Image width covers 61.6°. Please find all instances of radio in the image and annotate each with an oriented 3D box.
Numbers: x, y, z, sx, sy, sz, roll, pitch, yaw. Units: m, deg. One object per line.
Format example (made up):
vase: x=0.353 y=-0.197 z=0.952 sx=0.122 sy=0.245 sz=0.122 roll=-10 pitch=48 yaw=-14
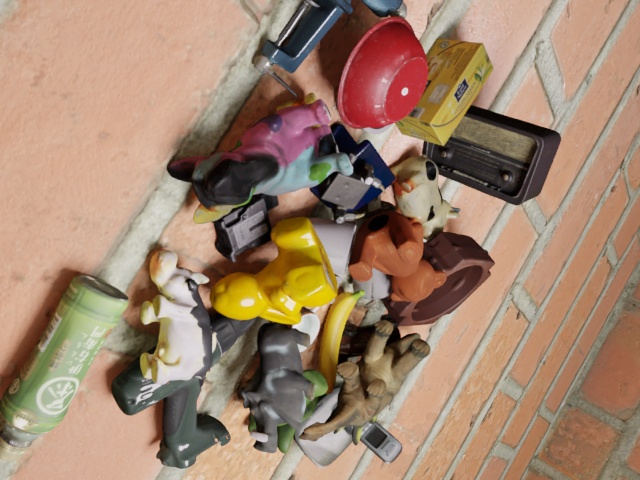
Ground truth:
radio: x=0.296 y=-0.160 z=0.966 sx=0.073 sy=0.230 sz=0.131 roll=-18 pitch=127 yaw=-38

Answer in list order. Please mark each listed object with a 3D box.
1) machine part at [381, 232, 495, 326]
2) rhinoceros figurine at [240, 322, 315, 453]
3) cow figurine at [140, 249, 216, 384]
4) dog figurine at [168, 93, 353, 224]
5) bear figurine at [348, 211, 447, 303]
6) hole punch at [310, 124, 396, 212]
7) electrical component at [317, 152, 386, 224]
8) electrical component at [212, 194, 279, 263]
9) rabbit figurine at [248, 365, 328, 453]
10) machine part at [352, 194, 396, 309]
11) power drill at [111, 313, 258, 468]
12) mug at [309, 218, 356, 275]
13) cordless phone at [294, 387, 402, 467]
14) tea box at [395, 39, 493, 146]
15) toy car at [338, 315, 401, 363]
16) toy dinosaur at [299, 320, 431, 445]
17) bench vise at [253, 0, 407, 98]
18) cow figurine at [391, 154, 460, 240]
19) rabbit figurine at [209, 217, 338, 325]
machine part: x=0.232 y=0.079 z=1.080 sx=0.201 sy=0.087 sz=0.201 roll=8 pitch=130 yaw=-45
rhinoceros figurine: x=-0.063 y=0.218 z=0.807 sx=0.112 sy=0.073 sz=0.190 roll=4 pitch=79 yaw=-4
cow figurine: x=-0.177 y=0.096 z=0.695 sx=0.098 sy=0.068 sz=0.167 roll=6 pitch=80 yaw=-37
dog figurine: x=-0.081 y=-0.104 z=0.707 sx=0.219 sy=0.192 sz=0.108 roll=-22 pitch=111 yaw=-1
bear figurine: x=0.133 y=0.051 z=0.882 sx=0.120 sy=0.132 sz=0.195 roll=-20 pitch=123 yaw=18
hole punch: x=0.045 y=-0.102 z=0.846 sx=0.116 sy=0.092 sz=0.142 roll=-54 pitch=142 yaw=-5
electrical component: x=0.045 y=-0.073 z=0.791 sx=0.078 sy=0.045 sz=0.102 roll=20 pitch=125 yaw=-36
electrical component: x=-0.098 y=-0.030 z=0.766 sx=0.119 sy=0.048 sz=0.074 roll=-30 pitch=130 yaw=-30
rabbit figurine: x=-0.048 y=0.282 z=0.931 sx=0.159 sy=0.121 sz=0.170 roll=-62 pitch=154 yaw=-11
machine part: x=0.097 y=0.018 z=0.967 sx=0.079 sy=0.079 sz=0.242 roll=-25 pitch=125 yaw=-35
power drill: x=-0.178 y=0.217 z=0.789 sx=0.232 sy=0.086 sz=0.207 roll=-23 pitch=130 yaw=-39
mug: x=-0.002 y=-0.003 z=0.841 sx=0.109 sy=0.107 sz=0.080 roll=-70 pitch=173 yaw=-64
cordless phone: x=0.054 y=0.389 z=1.035 sx=0.146 sy=0.184 sz=0.088 roll=-40 pitch=138 yaw=-25
tea box: x=0.208 y=-0.256 z=0.923 sx=0.169 sy=0.098 sz=0.068 roll=-55 pitch=138 yaw=-7
toy car: x=0.096 y=0.206 z=1.084 sx=0.202 sy=0.053 sz=0.089 roll=1 pitch=113 yaw=-47
toy dinosaur: x=0.108 y=0.247 z=0.989 sx=0.471 sy=0.105 sz=0.198 roll=-23 pitch=145 yaw=-49
bench vise: x=0.008 y=-0.305 z=0.687 sx=0.240 sy=0.129 sz=0.223 roll=-50 pitch=151 yaw=16
cow figurine: x=0.198 y=-0.075 z=1.022 sx=0.127 sy=0.086 sz=0.194 roll=-37 pitch=132 yaw=-18
rabbit figurine: x=-0.068 y=0.060 z=0.762 sx=0.173 sy=0.122 sz=0.162 roll=-22 pitch=159 yaw=2
